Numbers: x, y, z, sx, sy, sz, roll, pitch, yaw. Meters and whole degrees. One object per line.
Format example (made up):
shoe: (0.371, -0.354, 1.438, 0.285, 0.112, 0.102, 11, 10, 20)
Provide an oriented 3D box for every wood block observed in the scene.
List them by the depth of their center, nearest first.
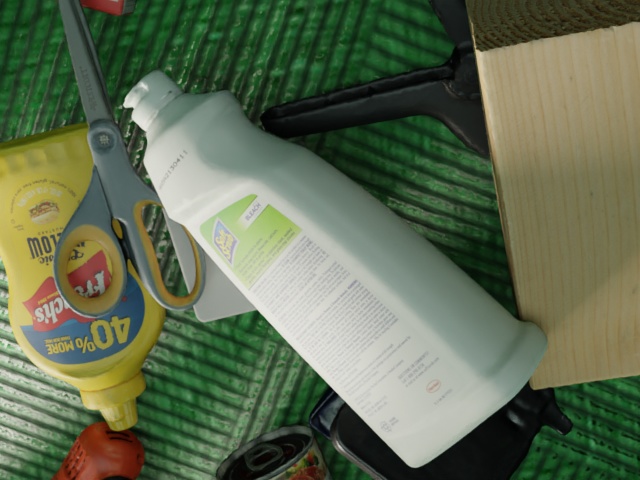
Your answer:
wood block: (0.139, -0.032, 0.568, 0.091, 0.090, 0.206, -10, 122, 9)

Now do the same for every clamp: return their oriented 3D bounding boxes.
clamp: (0.077, -0.093, 0.609, 0.210, 0.036, 0.165, 26, 120, -10)

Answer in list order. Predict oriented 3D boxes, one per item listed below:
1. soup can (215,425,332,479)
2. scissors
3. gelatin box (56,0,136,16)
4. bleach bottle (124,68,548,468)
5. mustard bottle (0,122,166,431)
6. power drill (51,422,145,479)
soup can: (-0.015, 0.179, 0.681, 0.068, 0.068, 0.102, -22, 102, 11)
scissors: (-0.135, -0.042, 0.607, 0.096, 0.016, 0.202, -28, 99, 3)
gelatin box: (-0.139, -0.182, 0.618, 0.073, 0.030, 0.089, 14, 106, 3)
bleach bottle: (-0.004, 0.001, 0.568, 0.251, 0.068, 0.103, 45, 126, 3)
mustard bottle: (-0.148, 0.028, 0.660, 0.096, 0.058, 0.191, -13, 103, 3)
power drill: (-0.146, 0.234, 0.656, 0.057, 0.188, 0.184, 16, 112, -38)
